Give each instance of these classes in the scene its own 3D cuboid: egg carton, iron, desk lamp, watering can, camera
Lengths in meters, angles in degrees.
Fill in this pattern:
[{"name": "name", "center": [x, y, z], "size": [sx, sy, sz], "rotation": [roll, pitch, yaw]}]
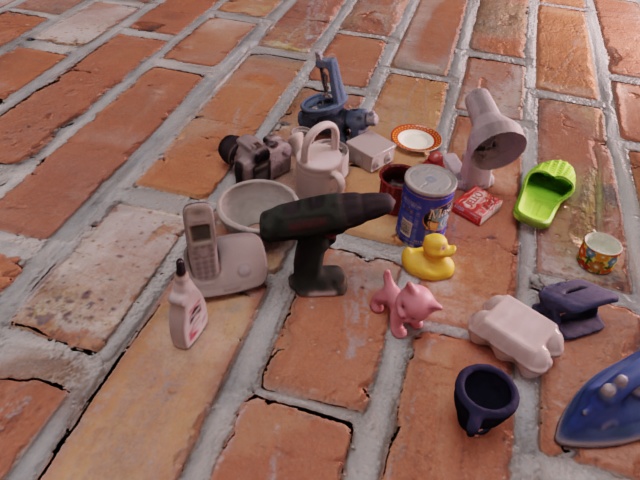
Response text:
[{"name": "egg carton", "center": [0.329, 0.160, 0.966], "size": [0.150, 0.069, 0.107], "rotation": [33, 50, 29]}, {"name": "iron", "center": [0.470, 0.219, 0.857], "size": [0.259, 0.141, 0.118], "rotation": [-18, 46, -22]}, {"name": "desk lamp", "center": [0.355, -0.212, 1.274], "size": [0.118, 0.214, 0.203], "rotation": [-5, 43, -9]}, {"name": "watering can", "center": [-0.008, -0.166, 1.210], "size": [0.172, 0.194, 0.101], "rotation": [24, 46, 21]}, {"name": "camera", "center": [-0.157, -0.201, 1.308], "size": [0.143, 0.101, 0.136], "rotation": [-32, 53, -33]}]

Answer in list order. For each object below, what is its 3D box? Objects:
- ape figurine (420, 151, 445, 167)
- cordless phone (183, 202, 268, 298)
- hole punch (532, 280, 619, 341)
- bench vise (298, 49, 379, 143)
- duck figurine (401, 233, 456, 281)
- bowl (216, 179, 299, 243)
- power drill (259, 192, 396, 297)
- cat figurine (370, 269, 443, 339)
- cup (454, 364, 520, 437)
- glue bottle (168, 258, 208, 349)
[{"name": "ape figurine", "center": [0.254, -0.161, 1.300], "size": [0.076, 0.092, 0.077], "rotation": [-30, 51, -31]}, {"name": "cordless phone", "center": [-0.170, 0.009, 1.011], "size": [0.148, 0.185, 0.094], "rotation": [-12, 44, -17]}, {"name": "hole punch", "center": [0.449, 0.109, 1.015], "size": [0.109, 0.091, 0.101], "rotation": [-13, 44, -17]}, {"name": "bench vise", "center": [0.047, -0.348, 1.397], "size": [0.207, 0.220, 0.121], "rotation": [9, 42, 6]}, {"name": "duck figurine", "center": [0.211, 0.024, 1.096], "size": [0.104, 0.086, 0.077], "rotation": [10, 42, 8]}, {"name": "bowl", "center": [-0.124, -0.047, 1.159], "size": [0.167, 0.075, 0.167], "rotation": [2, 42, -2]}, {"name": "power drill", "center": [0.009, 0.004, 1.012], "size": [0.229, 0.208, 0.075], "rotation": [-2, 42, -7]}, {"name": "cat figurine", "center": [0.147, 0.102, 0.981], "size": [0.067, 0.118, 0.127], "rotation": [-21, 48, -25]}, {"name": "cup", "center": [0.231, 0.253, 0.837], "size": [0.091, 0.095, 0.118], "rotation": [21, 45, 19]}, {"name": "glue bottle", "center": [-0.217, 0.095, 0.921], "size": [0.037, 0.173, 0.078], "rotation": [14, 43, 12]}]
